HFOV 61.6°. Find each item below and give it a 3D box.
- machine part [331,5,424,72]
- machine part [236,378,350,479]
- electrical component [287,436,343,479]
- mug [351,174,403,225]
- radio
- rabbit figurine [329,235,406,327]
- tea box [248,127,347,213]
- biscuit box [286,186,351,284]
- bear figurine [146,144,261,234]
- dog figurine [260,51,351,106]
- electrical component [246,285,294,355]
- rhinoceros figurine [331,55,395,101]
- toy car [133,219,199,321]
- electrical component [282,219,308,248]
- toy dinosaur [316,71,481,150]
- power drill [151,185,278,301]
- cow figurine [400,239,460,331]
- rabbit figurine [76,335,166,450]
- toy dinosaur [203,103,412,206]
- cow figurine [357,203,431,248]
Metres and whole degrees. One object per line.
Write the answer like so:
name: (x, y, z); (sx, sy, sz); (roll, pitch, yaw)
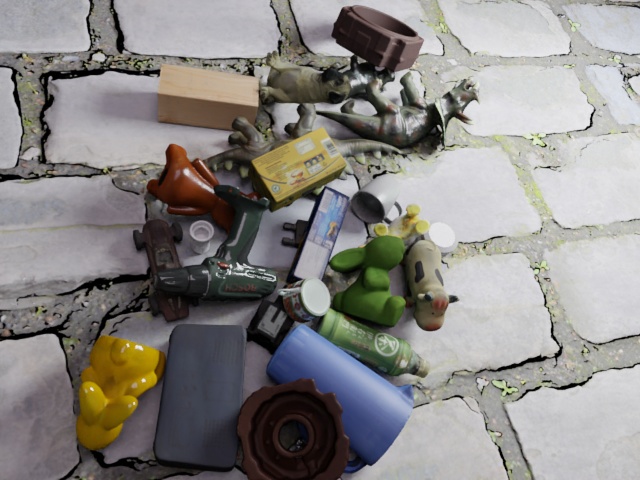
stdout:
machine part: (0.148, -0.511, 1.352); (0.201, 0.087, 0.201); (34, 33, 14)
machine part: (-0.039, 0.300, 0.823); (0.179, 0.056, 0.179); (-1, 72, 4)
electrical component: (-0.027, 0.404, 0.860); (0.134, 0.058, 0.115); (43, 61, 10)
mug: (0.139, -0.089, 1.169); (0.109, 0.080, 0.107); (39, 52, 3)
radio: (-0.194, 0.255, 0.887); (0.131, 0.073, 0.229); (7, 59, -11)
rabbit figurine: (0.101, 0.069, 1.039); (0.159, 0.121, 0.170); (16, 82, 15)
tea box: (-0.045, -0.138, 1.055); (0.170, 0.068, 0.098); (-28, 81, -19)
biscuit box: (-0.002, -0.003, 1.063); (0.059, 0.063, 0.202); (23, 69, -8)
bear figurine: (-0.223, -0.091, 1.059); (0.195, 0.120, 0.132); (23, 10, -32)
dog figurine: (-0.028, -0.346, 1.215); (0.191, 0.121, 0.172); (11, 23, -2)
electrical component: (-0.084, 0.142, 0.993); (0.075, 0.047, 0.119); (26, 58, -1)
rhinoceros figurine: (0.101, -0.396, 1.330); (0.190, 0.073, 0.112); (-24, 70, -26)
toy car: (-0.284, 0.050, 0.988); (0.089, 0.053, 0.202); (-9, 64, -24)
electrical component: (-0.031, -0.009, 1.108); (0.094, 0.021, 0.063); (9, 60, -12)
toy dinosaur: (0.184, -0.279, 1.269); (0.405, 0.131, 0.192); (-23, 75, -17)
power drill: (-0.172, 0.008, 0.965); (0.232, 0.086, 0.207); (16, 75, -34)
cow figurine: (0.214, 0.088, 1.062); (0.085, 0.127, 0.195); (6, 58, -9)
rabbit figurine: (-0.317, 0.241, 0.830); (0.122, 0.162, 0.173); (24, 75, -16)
toy dinosaur: (-0.034, -0.183, 1.161); (0.471, 0.105, 0.198); (-14, 74, -12)
cow figurine: (0.147, -0.003, 1.117); (0.167, 0.098, 0.068); (-33, 80, 3)
